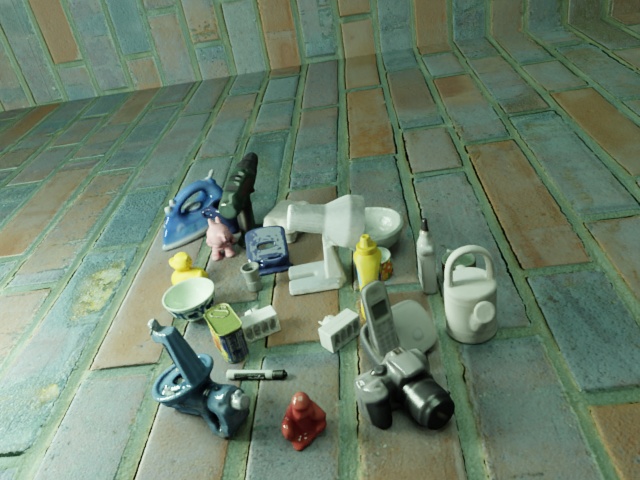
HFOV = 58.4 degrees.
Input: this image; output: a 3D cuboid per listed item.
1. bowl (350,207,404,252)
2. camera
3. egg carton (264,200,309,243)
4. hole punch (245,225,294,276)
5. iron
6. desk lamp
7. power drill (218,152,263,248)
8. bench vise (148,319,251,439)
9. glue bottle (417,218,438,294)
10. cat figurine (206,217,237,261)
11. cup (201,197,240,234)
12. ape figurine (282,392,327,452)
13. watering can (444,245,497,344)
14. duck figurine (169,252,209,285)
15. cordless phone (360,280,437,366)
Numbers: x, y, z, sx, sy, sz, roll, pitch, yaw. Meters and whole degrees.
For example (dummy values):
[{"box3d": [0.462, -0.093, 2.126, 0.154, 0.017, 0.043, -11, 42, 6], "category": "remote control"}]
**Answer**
[{"box3d": [0.127, -0.012, 1.426, 0.167, 0.075, 0.167, -8, 32, 5], "category": "bowl"}, {"box3d": [0.148, 0.257, 0.968, 0.143, 0.101, 0.136, -24, 34, -21], "category": "camera"}, {"box3d": [-0.086, -0.054, 1.562, 0.107, 0.069, 0.150, 6, 35, 24], "category": "egg carton"}, {"box3d": [-0.128, 0.025, 1.428, 0.108, 0.091, 0.101, -11, 32, -1], "category": "hole punch"}, {"box3d": [-0.368, -0.090, 1.634, 0.118, 0.142, 0.259, 14, 39, 34], "category": "iron"}, {"box3d": [0.012, 0.005, 1.302, 0.203, 0.214, 0.118, -10, 32, 1], "category": "desk lamp"}, {"box3d": [-0.197, -0.098, 1.532, 0.075, 0.209, 0.230, -1, 33, 15], "category": "power drill"}, {"box3d": [-0.213, 0.230, 1.004, 0.207, 0.220, 0.121, -1, 33, 15], "category": "bench vise"}, {"box3d": [0.230, 0.029, 1.237, 0.037, 0.173, 0.078, -8, 32, 4], "category": "glue bottle"}, {"box3d": [-0.264, -0.014, 1.504, 0.067, 0.118, 0.127, -12, 32, -2], "category": "cat figurine"}, {"box3d": [-0.267, -0.062, 1.604, 0.118, 0.095, 0.091, -16, 32, -9], "category": "cup"}, {"box3d": [-0.029, 0.296, 0.967, 0.077, 0.092, 0.076, -8, 32, 4], "category": "ape figurine"}, {"box3d": [0.290, 0.099, 1.088, 0.101, 0.194, 0.172, -22, 33, -17], "category": "watering can"}, {"box3d": [-0.330, 0.071, 1.419, 0.104, 0.086, 0.078, 9, 37, 28], "category": "duck figurine"}, {"box3d": [0.141, 0.143, 1.071, 0.148, 0.185, 0.093, -29, 36, -27], "category": "cordless phone"}]
